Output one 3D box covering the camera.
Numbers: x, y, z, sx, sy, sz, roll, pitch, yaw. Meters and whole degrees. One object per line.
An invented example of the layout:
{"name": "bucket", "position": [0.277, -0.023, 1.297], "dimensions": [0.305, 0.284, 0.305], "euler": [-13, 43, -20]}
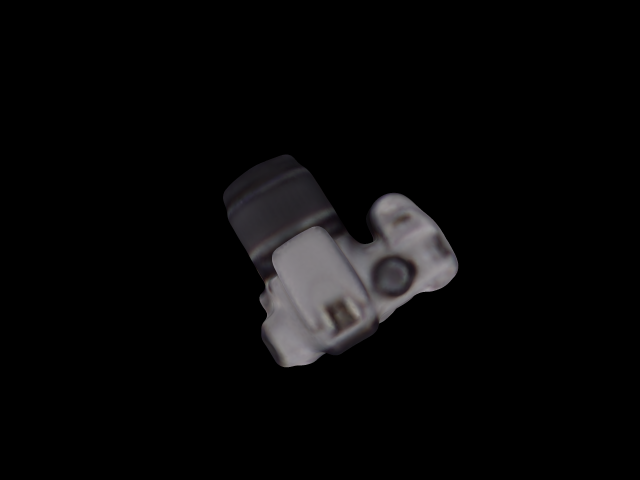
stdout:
{"name": "camera", "position": [0.004, 0.001, 0.400], "dimensions": [0.143, 0.101, 0.137], "euler": [-32, 86, -2]}
